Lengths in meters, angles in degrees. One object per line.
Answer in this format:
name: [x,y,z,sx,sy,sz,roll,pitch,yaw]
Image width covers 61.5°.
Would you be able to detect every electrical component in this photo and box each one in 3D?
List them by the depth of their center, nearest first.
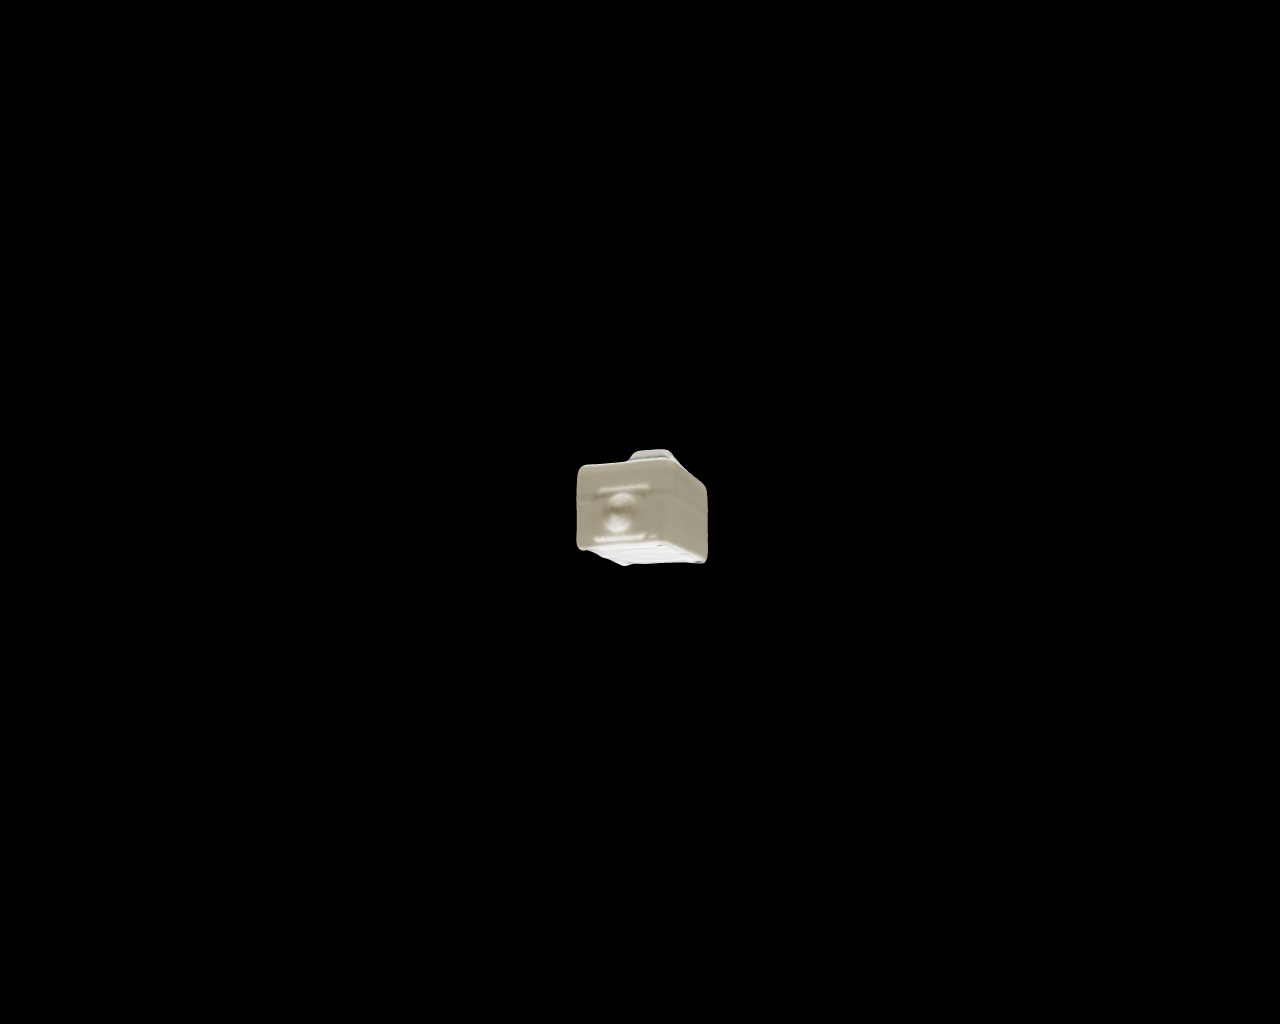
electrical component: [0.001,-0.003,0.650,0.062,0.061,0.096,-4,-12,19]
